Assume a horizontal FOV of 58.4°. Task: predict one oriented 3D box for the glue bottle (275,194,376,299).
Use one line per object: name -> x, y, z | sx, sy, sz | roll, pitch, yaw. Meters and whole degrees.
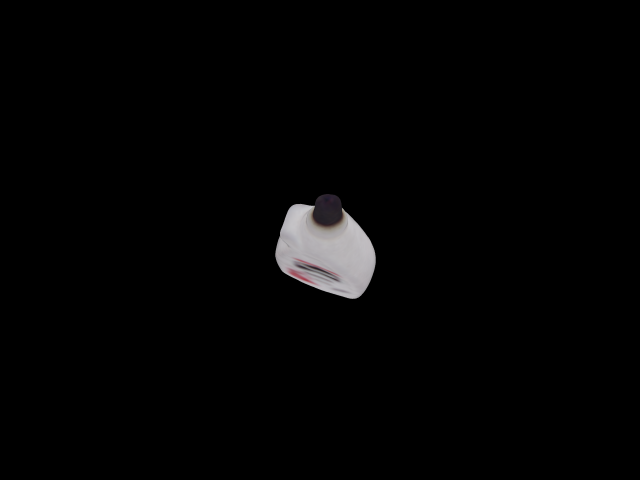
glue bottle -> 0.004, 0.001, 0.400 | 0.078, 0.173, 0.037 | 16, 74, 5
